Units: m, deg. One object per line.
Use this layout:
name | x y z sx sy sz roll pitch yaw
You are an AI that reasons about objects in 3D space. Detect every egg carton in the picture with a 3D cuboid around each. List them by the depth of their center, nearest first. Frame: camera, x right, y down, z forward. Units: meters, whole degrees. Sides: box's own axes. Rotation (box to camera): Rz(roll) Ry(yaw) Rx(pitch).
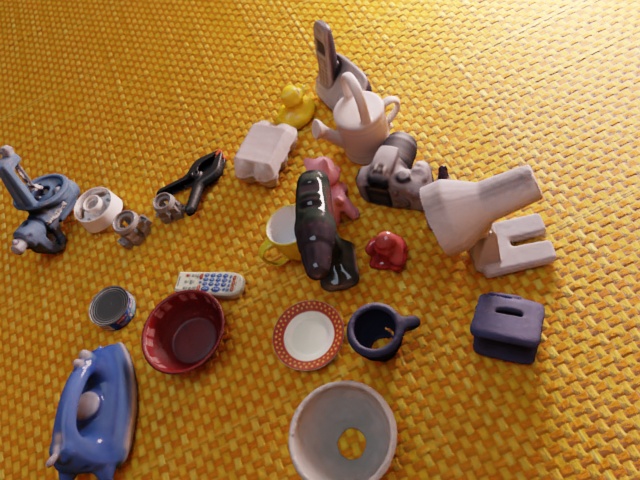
egg carton | -0.114 -0.184 1.209 0.107 0.069 0.150 13 65 23

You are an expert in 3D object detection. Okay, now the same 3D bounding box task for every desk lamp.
desk lamp | 0.272 -0.032 0.923 0.203 0.214 0.118 -15 58 8

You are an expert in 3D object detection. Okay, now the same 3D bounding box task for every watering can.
watering can | 0.071 -0.237 1.112 0.173 0.194 0.100 -43 58 -10

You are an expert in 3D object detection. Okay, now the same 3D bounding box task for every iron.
iron | -0.397 0.278 0.980 0.118 0.142 0.258 -9 59 11

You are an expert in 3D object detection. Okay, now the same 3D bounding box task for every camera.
camera | 0.152 -0.141 1.089 0.142 0.101 0.137 13 65 22

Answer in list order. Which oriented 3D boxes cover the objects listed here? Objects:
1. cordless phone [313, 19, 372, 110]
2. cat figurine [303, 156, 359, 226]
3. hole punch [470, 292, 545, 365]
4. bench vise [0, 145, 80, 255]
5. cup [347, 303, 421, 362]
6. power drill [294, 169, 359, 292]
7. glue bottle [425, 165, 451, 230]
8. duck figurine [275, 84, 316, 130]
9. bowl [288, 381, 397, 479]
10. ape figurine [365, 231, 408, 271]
cordless phone | 0.037 -0.357 1.196 0.094 0.185 0.147 -39 58 -8
cat figurine | 0.018 -0.106 1.097 0.067 0.118 0.127 -26 57 1
hole punch | 0.292 0.129 0.898 0.108 0.091 0.101 9 64 21
bench vise | -0.600 -0.081 1.200 0.121 0.220 0.207 -15 58 8
cup | 0.109 0.157 0.932 0.117 0.095 0.091 -16 58 7
power drill | 0.009 0.004 0.982 0.075 0.209 0.229 -14 58 9
glue bottle | 0.215 -0.075 0.989 0.078 0.173 0.037 -8 59 12
duck figurine | -0.062 -0.294 1.248 0.077 0.086 0.105 36 75 30
bowl | 0.040 0.307 0.877 0.167 0.075 0.167 -7 59 12
ape figurine | 0.118 0.014 1.013 0.076 0.092 0.077 -35 57 -5
